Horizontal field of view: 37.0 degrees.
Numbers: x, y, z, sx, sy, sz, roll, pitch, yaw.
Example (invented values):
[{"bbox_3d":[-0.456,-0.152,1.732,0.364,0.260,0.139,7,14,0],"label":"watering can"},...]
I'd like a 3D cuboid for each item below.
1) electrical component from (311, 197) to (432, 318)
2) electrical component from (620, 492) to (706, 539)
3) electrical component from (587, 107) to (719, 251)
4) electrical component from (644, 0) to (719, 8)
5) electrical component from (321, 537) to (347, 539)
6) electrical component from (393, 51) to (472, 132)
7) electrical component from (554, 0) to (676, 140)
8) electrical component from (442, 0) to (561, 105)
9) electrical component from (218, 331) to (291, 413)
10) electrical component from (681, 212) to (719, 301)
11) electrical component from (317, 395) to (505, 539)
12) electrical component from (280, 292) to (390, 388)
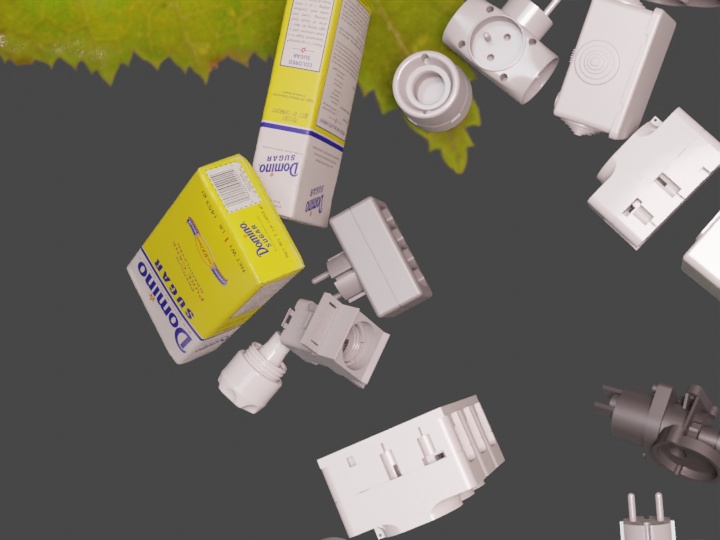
[{"bbox_3d":[0.000,0.000,0.812,0.076,0.047,0.083,-29,81,11],"label":"electrical component"},{"bbox_3d":[0.202,0.194,0.753,0.083,0.047,0.075,-4,87,14],"label":"electrical component"},{"bbox_3d":[0.207,-0.066,0.761,0.056,0.050,0.089,45,98,12],"label":"electrical component"},{"bbox_3d":[0.215,-0.219,0.744,0.099,0.099,0.064,16,98,14],"label":"electrical component"},{"bbox_3d":[-0.024,0.233,0.808,0.055,0.047,0.055,-1,88,14],"label":"electrical component"},{"bbox_3d":[0.053,-0.134,0.804,0.055,0.047,0.055,-1,88,14],"label":"electrical component"},{"bbox_3d":[0.177,-0.140,0.746,0.048,0.100,0.099,22,104,18],"label":"electrical component"},{"bbox_3d":[0.115,-0.176,0.792,0.077,0.044,0.079,41,97,12],"label":"electrical component"},{"bbox_3d":[-0.077,0.076,0.830,0.043,0.043,0.062,41,96,12],"label":"electrical component"},{"bbox_3d":[0.269,-0.027,0.714,0.056,0.109,0.108,42,98,15],"label":"electrical component"},{"bbox_3d":[0.042,0.135,0.742,0.089,0.150,0.061,-25,81,12],"label":"electrical component"},{"bbox_3d":[-0.021,0.051,0.802,0.064,0.081,0.042,11,68,40],"label":"electrical component"}]
